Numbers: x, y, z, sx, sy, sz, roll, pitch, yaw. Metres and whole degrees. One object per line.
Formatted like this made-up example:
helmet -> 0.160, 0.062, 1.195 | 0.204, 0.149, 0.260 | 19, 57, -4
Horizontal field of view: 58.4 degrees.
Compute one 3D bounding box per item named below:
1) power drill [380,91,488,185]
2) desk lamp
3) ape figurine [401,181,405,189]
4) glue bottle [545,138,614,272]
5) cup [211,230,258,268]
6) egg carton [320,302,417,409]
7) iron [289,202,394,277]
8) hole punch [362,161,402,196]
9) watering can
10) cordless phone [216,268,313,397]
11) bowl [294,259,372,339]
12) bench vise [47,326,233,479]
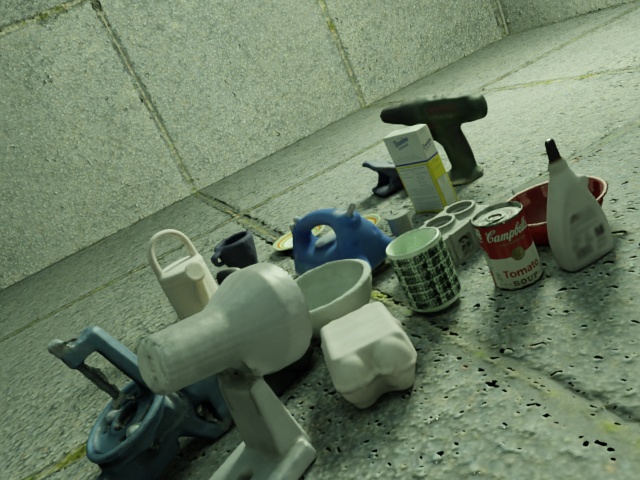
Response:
power drill -> 0.263, -0.222, 1.249 | 0.228, 0.209, 0.076 | -14, 21, 32
desk lamp -> -0.085, 0.156, 0.605 | 0.117, 0.214, 0.204 | -8, 24, 42
ape figurine -> 0.216, -0.165, 1.345 | 0.078, 0.092, 0.076 | -27, 18, -7
glue bottle -> 0.317, -0.050, 0.730 | 0.078, 0.173, 0.037 | -28, 18, -10
cup -> -0.182, 0.046, 1.260 | 0.091, 0.095, 0.118 | -9, 23, 41
egg carton -> 0.059, 0.138, 0.707 | 0.107, 0.069, 0.150 | -25, 17, -2
iron -> 0.010, 0.004, 1.045 | 0.257, 0.142, 0.119 | -4, 27, 49
hole punch -> 0.168, -0.170, 1.426 | 0.101, 0.091, 0.108 | -27, 17, -6
watering can -> -0.269, 0.068, 1.146 | 0.172, 0.194, 0.101 | -11, 22, 38
cordless phone -> -0.106, 0.117, 0.795 | 0.147, 0.185, 0.094 | -11, 22, 38
bowl -> 0.012, 0.100, 0.872 | 0.167, 0.075, 0.167 | -22, 17, 8
bench vise -> -0.222, 0.180, 0.710 | 0.121, 0.220, 0.208 | -11, 22, 36
